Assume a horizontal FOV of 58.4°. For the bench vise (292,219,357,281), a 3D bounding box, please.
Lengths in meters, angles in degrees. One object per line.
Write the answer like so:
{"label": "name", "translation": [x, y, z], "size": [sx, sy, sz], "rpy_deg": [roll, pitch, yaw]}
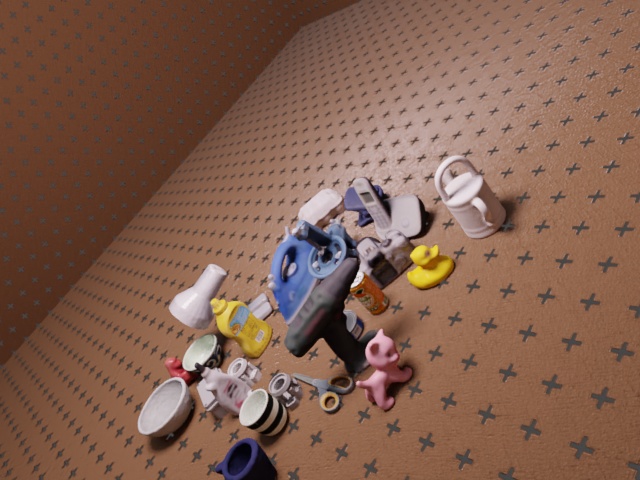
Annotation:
{"label": "bench vise", "translation": [0.004, 0.012, 1.461], "size": [0.121, 0.220, 0.207], "rpy_deg": [-34, 30, 16]}

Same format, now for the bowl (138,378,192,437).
{"label": "bowl", "translation": [-0.394, 0.453, 1.512], "size": [0.167, 0.075, 0.167], "rpy_deg": [-31, 31, 21]}

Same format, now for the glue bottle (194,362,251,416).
{"label": "glue bottle", "translation": [-0.237, 0.343, 1.360], "size": [0.037, 0.173, 0.078], "rpy_deg": [-16, 38, 40]}

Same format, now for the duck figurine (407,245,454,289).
{"label": "duck figurine", "translation": [0.231, 0.052, 1.263], "size": [0.104, 0.086, 0.077], "rpy_deg": [-34, 30, 16]}

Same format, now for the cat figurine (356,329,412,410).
{"label": "cat figurine", "translation": [0.115, 0.244, 1.113], "size": [0.067, 0.118, 0.128], "rpy_deg": [7, 55, 54]}

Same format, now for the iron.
{"label": "iron", "translation": [-0.083, 0.089, 1.546], "size": [0.118, 0.142, 0.258], "rpy_deg": [-19, 37, 37]}

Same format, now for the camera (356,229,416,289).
{"label": "camera", "translation": [0.143, 0.027, 1.392], "size": [0.143, 0.101, 0.136], "rpy_deg": [-41, 29, 3]}

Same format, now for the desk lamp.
{"label": "desk lamp", "translation": [-0.279, 0.179, 1.594], "size": [0.203, 0.214, 0.117], "rpy_deg": [-42, 29, 1]}

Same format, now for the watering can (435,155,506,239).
{"label": "watering can", "translation": [0.314, -0.103, 1.256], "size": [0.101, 0.194, 0.172], "rpy_deg": [-50, 29, -14]}

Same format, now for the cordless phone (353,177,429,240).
{"label": "cordless phone", "translation": [0.172, -0.088, 1.423], "size": [0.147, 0.185, 0.094], "rpy_deg": [-12, 41, 43]}

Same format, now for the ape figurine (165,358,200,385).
{"label": "ape figurine", "translation": [-0.398, 0.366, 1.616], "size": [0.076, 0.092, 0.077], "rpy_deg": [-38, 29, 9]}

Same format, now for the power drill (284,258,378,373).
{"label": "power drill", "translation": [0.045, 0.175, 1.200], "size": [0.230, 0.209, 0.075], "rpy_deg": [-45, 29, -4]}

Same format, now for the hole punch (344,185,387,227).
{"label": "hole punch", "translation": [0.129, -0.111, 1.606], "size": [0.101, 0.091, 0.108], "rpy_deg": [-27, 32, 27]}

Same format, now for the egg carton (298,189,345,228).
{"label": "egg carton", "translation": [0.004, -0.090, 1.758], "size": [0.150, 0.070, 0.107], "rpy_deg": [-42, 28, 2]}

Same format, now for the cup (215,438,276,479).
{"label": "cup", "translation": [-0.145, 0.467, 1.158], "size": [0.117, 0.095, 0.091], "rpy_deg": [-28, 32, 25]}
